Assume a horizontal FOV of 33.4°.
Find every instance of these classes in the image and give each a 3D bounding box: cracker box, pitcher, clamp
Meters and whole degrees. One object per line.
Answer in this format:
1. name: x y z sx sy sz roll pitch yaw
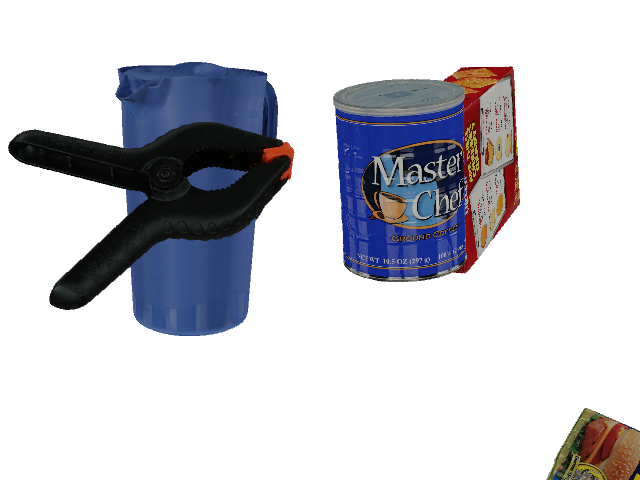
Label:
1. cracker box: 0.149 -0.082 1.125 0.072 0.164 0.213 3 22 25
2. pitcher: -0.111 -0.043 0.990 0.149 0.243 0.145 0 14 -7
3. clamp: -0.103 -0.037 0.651 0.171 0.120 0.039 -22 -17 -21

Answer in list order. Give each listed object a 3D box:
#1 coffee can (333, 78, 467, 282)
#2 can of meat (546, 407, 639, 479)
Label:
1. coffee can: 0.065 -0.050 0.856 0.103 0.140 0.103 -4 20 1
2. can of meat: 0.215 0.179 0.783 0.084 0.057 0.101 22 39 23
